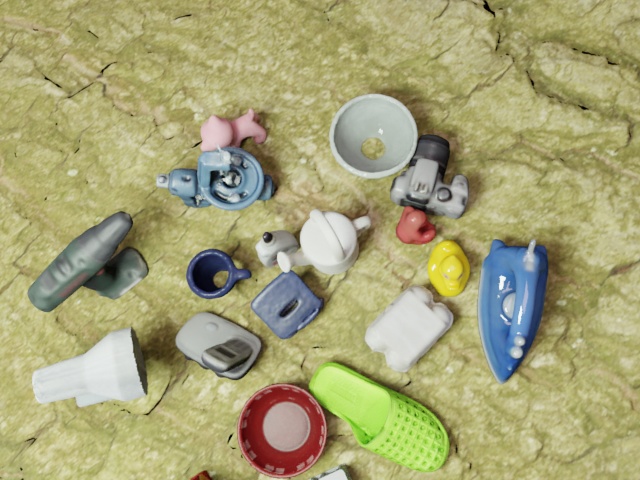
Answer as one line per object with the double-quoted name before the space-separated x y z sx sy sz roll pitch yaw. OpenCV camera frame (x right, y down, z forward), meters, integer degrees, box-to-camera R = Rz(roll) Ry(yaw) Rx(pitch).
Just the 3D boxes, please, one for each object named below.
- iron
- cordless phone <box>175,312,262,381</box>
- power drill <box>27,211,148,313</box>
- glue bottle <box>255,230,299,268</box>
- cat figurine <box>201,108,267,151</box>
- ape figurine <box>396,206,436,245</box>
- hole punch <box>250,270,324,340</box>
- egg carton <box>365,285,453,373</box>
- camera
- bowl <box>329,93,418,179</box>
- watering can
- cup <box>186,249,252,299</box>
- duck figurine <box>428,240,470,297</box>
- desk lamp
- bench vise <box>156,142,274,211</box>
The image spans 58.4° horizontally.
"iron" 0.340 0.122 0.988 0.118 0.141 0.258 7 80 7
"cordless phone" -0.190 0.186 1.001 0.147 0.185 0.094 23 82 9
"power drill" -0.398 0.044 1.034 0.229 0.208 0.075 -40 78 -3
"glue bottle" -0.084 0.009 1.031 0.078 0.173 0.037 -38 78 -2
"cat figurine" -0.175 -0.214 1.108 0.128 0.118 0.067 -30 78 -1
"ape figurine" 0.176 -0.030 1.056 0.076 0.092 0.078 -21 78 1
"hole punch" -0.057 0.119 1.050 0.109 0.091 0.101 -43 79 -3
"egg carton" 0.159 0.158 1.035 0.107 0.069 0.150 43 86 11
"camera" 0.214 -0.123 1.066 0.143 0.101 0.137 16 81 8
"bowl" 0.102 -0.190 1.101 0.167 0.075 0.167 -1 79 5
"watering can" 0.010 0.006 1.012 0.101 0.194 0.173 40 85 11
"cup" -0.179 0.068 1.068 0.117 0.095 0.092 -1 79 5
"duck figurine" 0.237 0.048 1.040 0.077 0.086 0.104 -2 79 5
"desk lamp" -0.378 0.233 0.995 0.203 0.213 0.118 -16 78 2
"bench vise" -0.200 -0.105 1.038 0.207 0.220 0.121 -18 78 2
